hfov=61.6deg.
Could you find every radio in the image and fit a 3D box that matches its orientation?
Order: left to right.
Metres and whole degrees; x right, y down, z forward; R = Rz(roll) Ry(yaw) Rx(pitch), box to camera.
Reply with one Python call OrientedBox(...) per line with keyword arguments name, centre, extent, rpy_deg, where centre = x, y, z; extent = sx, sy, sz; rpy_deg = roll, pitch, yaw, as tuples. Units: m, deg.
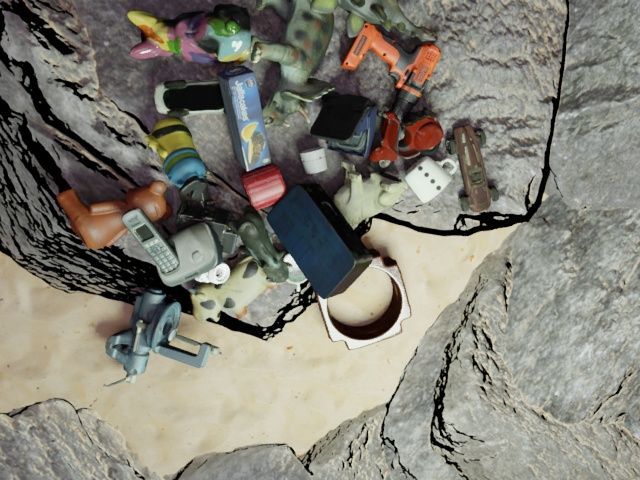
OrientedBox(name="radio", centre=(-0.002, -0.003, 1.127), extent=(0.131, 0.073, 0.230), rpy_deg=(-47, 70, 32))

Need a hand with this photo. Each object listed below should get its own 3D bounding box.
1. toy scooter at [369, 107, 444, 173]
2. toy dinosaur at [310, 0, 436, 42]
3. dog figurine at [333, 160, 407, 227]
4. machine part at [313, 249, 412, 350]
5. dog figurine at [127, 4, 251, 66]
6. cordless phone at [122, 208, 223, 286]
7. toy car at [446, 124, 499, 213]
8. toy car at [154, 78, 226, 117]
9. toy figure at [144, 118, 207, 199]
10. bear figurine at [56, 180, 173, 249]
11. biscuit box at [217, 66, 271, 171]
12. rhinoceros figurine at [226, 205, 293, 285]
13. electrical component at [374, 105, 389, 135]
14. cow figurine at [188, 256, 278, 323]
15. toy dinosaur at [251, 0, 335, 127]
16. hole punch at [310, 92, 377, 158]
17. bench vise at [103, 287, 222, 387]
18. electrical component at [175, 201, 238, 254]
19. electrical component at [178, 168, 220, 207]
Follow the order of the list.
OrientedBox(name="toy scooter", centre=(0.183, -0.229, 1.142), extent=(0.184, 0.075, 0.135), rpy_deg=(-26, 135, -12))
OrientedBox(name="toy dinosaur", centre=(0.037, -0.521, 1.032), extent=(0.471, 0.105, 0.198), rpy_deg=(33, 55, -13))
OrientedBox(name="dog figurine", centre=(0.092, -0.063, 1.198), extent=(0.172, 0.121, 0.190), rpy_deg=(14, 114, -6))
OrientedBox(name="machine part", centre=(0.095, 0.134, 1.235), extent=(0.201, 0.087, 0.200), rpy_deg=(-18, 103, -4))
OrientedBox(name="dog figurine", centre=(-0.257, -0.397, 1.044), extent=(0.219, 0.192, 0.108), rpy_deg=(-6, 106, -20))
OrientedBox(name="cordless phone", centre=(-0.294, -0.007, 1.081), extent=(0.147, 0.089, 0.184), rpy_deg=(-24, 119, 19))
OrientedBox(name="toy car", centre=(0.348, -0.159, 1.220), extent=(0.089, 0.053, 0.202), rpy_deg=(-15, 104, 0))
OrientedBox(name="toy car", centre=(-0.242, -0.299, 1.122), extent=(0.202, 0.056, 0.073), rpy_deg=(-6, 108, -8))
OrientedBox(name="toy figure", centre=(-0.286, -0.171, 1.105), extent=(0.089, 0.082, 0.180), rpy_deg=(-31, 66, -11))
OrientedBox(name="bear figurine", centre=(-0.423, -0.069, 1.132), extent=(0.196, 0.120, 0.132), rpy_deg=(-36, 60, -24))
OrientedBox(name="biscuit box", centre=(-0.153, -0.247, 1.098), extent=(0.059, 0.063, 0.202), rpy_deg=(-23, 128, -19))
OrientedBox(name="rhinoceros figurine", centre=(-0.119, 0.013, 1.122), extent=(0.073, 0.112, 0.190), rpy_deg=(-42, 132, -19))
OrientedBox(name="electrical component", centre=(0.108, -0.262, 1.167), extent=(0.063, 0.021, 0.094), rpy_deg=(34, 126, -7))
OrientedBox(name="cow figurine", centre=(-0.205, 0.111, 1.196), extent=(0.195, 0.085, 0.127), rpy_deg=(-42, 101, 0))
OrientedBox(name="toy dinosaur", centre=(-0.038, -0.430, 1.094), extent=(0.192, 0.131, 0.404), rpy_deg=(16, 92, -26))
OrientedBox(name="hole punch", centre=(0.058, -0.242, 1.138), extent=(0.092, 0.142, 0.115), rpy_deg=(37, 76, -51))
OrientedBox(name="bench vise", centre=(-0.341, 0.229, 1.179), extent=(0.241, 0.129, 0.223), rpy_deg=(17, 83, 7))
OrientedBox(name="electrical component", centre=(-0.245, -0.015, 1.159), extent=(0.134, 0.058, 0.114), rpy_deg=(12, 129, -7))
OrientedBox(name="electrical component", centre=(-0.265, -0.110, 1.167), extent=(0.078, 0.045, 0.102), rpy_deg=(-7, 101, 24))
